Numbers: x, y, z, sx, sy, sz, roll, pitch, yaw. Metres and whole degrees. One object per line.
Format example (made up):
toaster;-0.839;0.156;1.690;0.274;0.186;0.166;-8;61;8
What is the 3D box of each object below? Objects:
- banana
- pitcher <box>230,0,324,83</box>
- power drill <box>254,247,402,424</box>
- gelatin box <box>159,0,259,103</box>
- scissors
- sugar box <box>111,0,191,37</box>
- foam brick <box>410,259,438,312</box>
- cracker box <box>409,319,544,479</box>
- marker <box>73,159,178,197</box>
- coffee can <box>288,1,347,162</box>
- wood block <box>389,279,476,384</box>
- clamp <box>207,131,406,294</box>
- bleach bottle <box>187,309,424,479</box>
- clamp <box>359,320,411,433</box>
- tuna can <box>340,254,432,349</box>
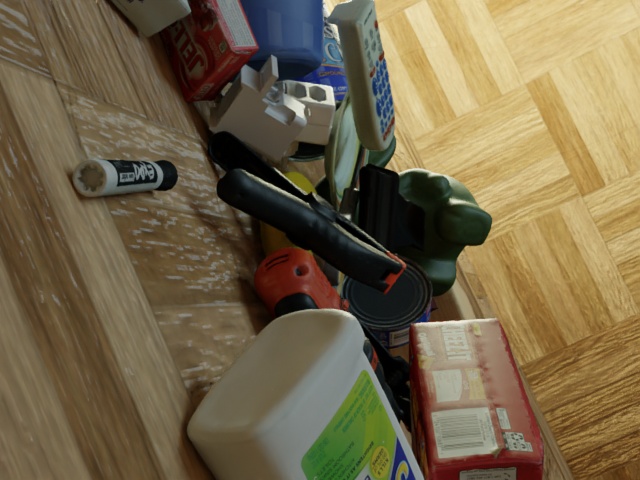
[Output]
banana;-0.019;-0.012;0.852;0.069;0.037;0.197;39;21;-12
pitcher;-0.067;-0.256;0.874;0.144;0.149;0.243;-2;87;-36
power drill;0.016;0.118;0.705;0.184;0.057;0.187;58;11;-31
gelatin box;-0.089;-0.159;0.802;0.030;0.073;0.089;-10;72;-40
scissors;0.024;-0.016;0.946;0.201;0.016;0.096;-73;172;-53
sugar box;-0.150;-0.240;0.777;0.093;0.048;0.176;46;23;-52
foam brick;0.066;0.059;1.017;0.051;0.078;0.053;64;11;11
cracker box;0.100;0.183;0.702;0.164;0.072;0.214;-91;177;-65
marker;-0.103;-0.035;0.584;0.020;0.020;0.121;64;10;1
coffee can;-0.018;-0.164;1.073;0.140;0.103;0.102;69;12;23
wood block;0.131;0.132;1.121;0.090;0.091;0.206;52;16;-46
clamp;-0.014;-0.020;0.777;0.171;0.039;0.120;35;17;-28
bleach bottle;0.030;0.164;0.570;0.102;0.068;0.250;-48;120;-37
clamp;0.056;0.111;0.890;0.165;0.036;0.210;42;-9;23
tuna can;0.057;0.055;0.953;0.034;0.086;0.086;86;-10;-49
